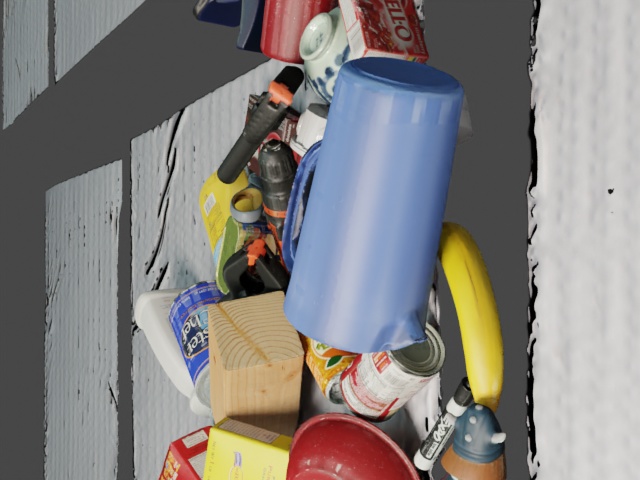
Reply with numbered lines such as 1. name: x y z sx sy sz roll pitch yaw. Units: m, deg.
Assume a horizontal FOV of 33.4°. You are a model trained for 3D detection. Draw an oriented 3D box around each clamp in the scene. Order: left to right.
1. clamp: -0.084 0.061 1.242 0.171 0.120 0.039 83 -163 -44
2. clamp: -0.061 -0.133 1.175 0.164 0.036 0.210 -57 6 -2

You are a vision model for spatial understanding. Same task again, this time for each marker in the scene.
1. marker: 0.118 0.170 0.994 0.020 0.020 0.121 64 142 41

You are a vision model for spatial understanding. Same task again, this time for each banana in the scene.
1. banana: 0.134 0.056 0.957 0.070 0.037 0.198 99 160 -58

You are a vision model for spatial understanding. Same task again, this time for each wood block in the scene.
1. wood block: -0.077 0.163 1.233 0.206 0.090 0.091 95 160 -51

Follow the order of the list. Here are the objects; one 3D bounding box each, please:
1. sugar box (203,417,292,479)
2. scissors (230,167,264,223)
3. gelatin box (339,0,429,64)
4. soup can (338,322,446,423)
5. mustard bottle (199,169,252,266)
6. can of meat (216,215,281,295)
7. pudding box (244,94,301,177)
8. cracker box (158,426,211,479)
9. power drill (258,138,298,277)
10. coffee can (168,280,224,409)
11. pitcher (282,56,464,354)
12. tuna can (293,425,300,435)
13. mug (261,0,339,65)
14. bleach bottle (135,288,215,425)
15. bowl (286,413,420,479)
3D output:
1. sugar box: -0.039 0.263 1.155 0.176 0.048 0.093 13 104 21
2. scissors: -0.062 -0.070 1.339 0.201 0.096 0.016 -75 -11 -62
3. gelatin box: 0.062 -0.214 1.061 0.030 0.073 0.089 -47 47 51
4. soup can: 0.069 0.126 1.038 0.102 0.068 0.068 -54 43 47
5. mustard bottle: -0.109 0.003 1.399 0.096 0.058 0.192 -53 43 43
6. can of meat: -0.075 0.019 1.303 0.057 0.083 0.102 43 125 58
7. pudding box: -0.058 -0.123 1.326 0.114 0.039 0.090 42 125 55
8. cracker box: -0.116 0.358 1.309 0.214 0.071 0.164 49 140 24
9. power drill: -0.008 0.001 1.146 0.188 0.057 0.184 -125 15 -49
10. coffee can: -0.130 0.135 1.385 0.140 0.102 0.103 61 140 45
11. pitcher: 0.043 -0.036 0.946 0.145 0.149 0.243 -74 -5 -68
12. tuna can: -0.002 0.248 1.207 0.086 0.033 0.086 -6 84 62
13. mug: -0.022 -0.253 1.224 0.117 0.093 0.081 -74 -7 -66
14. bleach bottle: -0.178 0.165 1.475 0.251 0.102 0.068 -123 37 -49
15. bowl: 0.022 0.254 1.053 0.162 0.055 0.162 14 116 30
